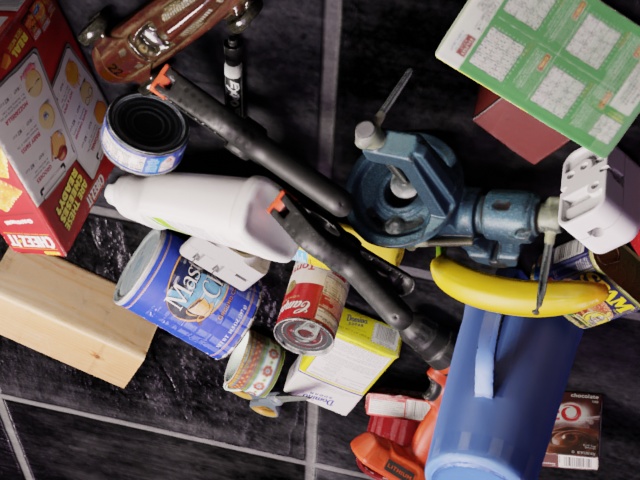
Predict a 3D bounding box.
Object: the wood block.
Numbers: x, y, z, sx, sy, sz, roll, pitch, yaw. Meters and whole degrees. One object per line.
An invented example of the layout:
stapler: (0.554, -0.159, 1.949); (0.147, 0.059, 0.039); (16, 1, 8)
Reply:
wood block: (-0.314, 0.093, 1.342); (0.206, 0.090, 0.091); (26, 139, -12)

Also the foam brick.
foam brick: (0.182, -0.115, 0.944); (0.078, 0.053, 0.051); (32, 138, -19)

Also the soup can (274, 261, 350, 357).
soup can: (-0.006, 0.069, 1.192); (0.068, 0.102, 0.068); (10, 141, 8)

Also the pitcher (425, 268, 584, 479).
pitcher: (0.188, 0.157, 1.116); (0.149, 0.242, 0.145); (35, 138, -11)

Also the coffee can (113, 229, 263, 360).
coffee can: (-0.152, 0.062, 1.235); (0.140, 0.102, 0.103); (32, 139, -19)

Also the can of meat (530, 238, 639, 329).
can of meat: (0.279, 0.041, 1.094); (0.102, 0.057, 0.084); (37, 140, -22)

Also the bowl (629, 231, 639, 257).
bowl: (0.365, -0.002, 1.012); (0.162, 0.055, 0.162); (10, 141, 8)

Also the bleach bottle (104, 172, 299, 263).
bleach bottle: (-0.137, -0.036, 1.101); (0.251, 0.068, 0.102); (12, 164, 38)

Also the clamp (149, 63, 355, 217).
clamp: (-0.062, -0.090, 0.993); (0.209, 0.036, 0.165); (35, 179, -25)

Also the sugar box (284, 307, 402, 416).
sugar box: (0.027, 0.152, 1.325); (0.093, 0.048, 0.176); (23, 145, -8)

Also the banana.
banana: (0.184, 0.044, 1.066); (0.198, 0.069, 0.037); (17, 146, 34)

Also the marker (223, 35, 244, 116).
marker: (-0.083, -0.147, 1.028); (0.020, 0.020, 0.121); (12, 141, 6)

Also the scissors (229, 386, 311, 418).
scissors: (-0.074, 0.198, 1.394); (0.096, 0.016, 0.202); (31, 158, -3)

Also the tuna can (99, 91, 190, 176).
tuna can: (-0.173, -0.106, 1.056); (0.086, 0.086, 0.034); (22, 139, -7)

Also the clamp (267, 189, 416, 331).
clamp: (0.027, 0.014, 1.014); (0.171, 0.120, 0.039); (43, 100, 4)

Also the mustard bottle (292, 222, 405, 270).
mustard bottle: (-0.007, 0.001, 1.135); (0.191, 0.058, 0.096); (15, 174, 7)

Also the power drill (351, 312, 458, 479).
power drill: (0.121, 0.193, 1.252); (0.184, 0.057, 0.188); (36, 96, -21)

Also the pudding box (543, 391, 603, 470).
pudding box: (0.281, 0.227, 1.288); (0.113, 0.090, 0.039); (4, 141, 14)

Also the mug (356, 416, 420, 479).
mug: (0.112, 0.262, 1.396); (0.117, 0.081, 0.093); (-6, 136, 26)

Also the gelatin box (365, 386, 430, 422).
gelatin box: (0.107, 0.206, 1.344); (0.089, 0.030, 0.073); (6, -179, 14)

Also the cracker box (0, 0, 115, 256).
cracker box: (-0.281, -0.115, 1.023); (0.072, 0.164, 0.213); (3, 139, 20)
